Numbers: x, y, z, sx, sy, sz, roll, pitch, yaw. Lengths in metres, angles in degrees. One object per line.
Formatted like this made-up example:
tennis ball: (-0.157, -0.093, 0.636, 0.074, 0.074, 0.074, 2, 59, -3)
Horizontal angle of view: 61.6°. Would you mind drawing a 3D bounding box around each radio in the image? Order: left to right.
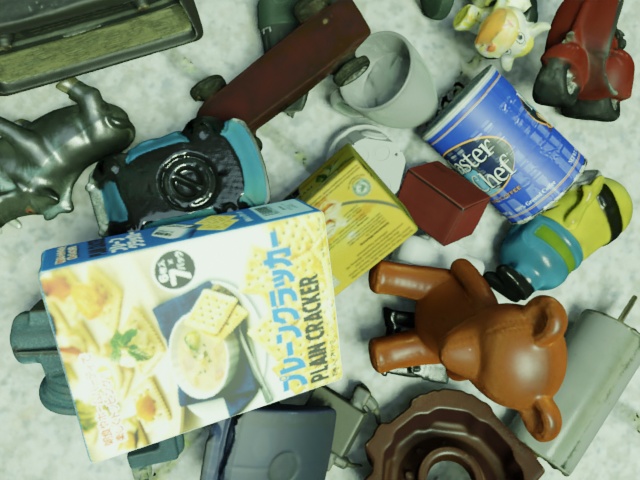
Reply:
radio: (-0.238, -0.222, 0.521, 0.230, 0.131, 0.073, -20, 89, -7)

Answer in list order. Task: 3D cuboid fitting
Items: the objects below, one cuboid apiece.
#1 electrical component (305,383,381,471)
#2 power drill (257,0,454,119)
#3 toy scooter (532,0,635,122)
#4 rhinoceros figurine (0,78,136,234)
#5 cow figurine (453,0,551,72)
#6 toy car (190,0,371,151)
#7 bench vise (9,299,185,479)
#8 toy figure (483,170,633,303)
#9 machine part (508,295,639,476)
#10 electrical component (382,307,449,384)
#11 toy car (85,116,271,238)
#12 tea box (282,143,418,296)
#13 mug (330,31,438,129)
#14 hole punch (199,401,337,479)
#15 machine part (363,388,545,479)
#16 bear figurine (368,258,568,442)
electrical component: (0.019, 0.200, 0.581, 0.078, 0.045, 0.102, 21, 83, 23)
power drill: (0.033, -0.262, 0.583, 0.207, 0.086, 0.231, -10, 97, 1)
toy scooter: (0.283, -0.199, 0.564, 0.184, 0.075, 0.135, -2, 104, -47)
rhinoceros figurine: (-0.280, -0.080, 0.547, 0.190, 0.073, 0.112, -38, 103, -8)
cow figurine: (0.195, -0.233, 0.568, 0.098, 0.068, 0.167, 25, 48, -23)
toy car: (-0.040, -0.159, 0.536, 0.202, 0.053, 0.089, -33, 88, 20)
bench vise: (-0.170, 0.132, 0.530, 0.224, 0.129, 0.240, -9, 110, -16)
toy figure: (0.264, -0.002, 0.595, 0.180, 0.082, 0.089, -45, 111, -13)
machine part: (0.284, 0.165, 0.592, 0.079, 0.079, 0.243, 34, 85, -4)
electrical component: (0.124, 0.118, 0.591, 0.119, 0.048, 0.074, 12, 88, -4)
toy car: (-0.130, -0.043, 0.518, 0.162, 0.103, 0.109, -20, 84, -6)
tea box: (-0.001, -0.002, 0.537, 0.169, 0.068, 0.098, -39, 111, 11)
mug: (0.073, -0.152, 0.569, 0.110, 0.107, 0.081, -22, 69, 32)
hole punch: (-0.050, 0.208, 0.522, 0.092, 0.115, 0.142, 13, 90, 30)
machine part: (0.129, 0.243, 0.536, 0.179, 0.056, 0.179, -3, 51, 3)
bear figurine: (0.118, 0.086, 0.465, 0.132, 0.196, 0.120, -1, 99, -3)
